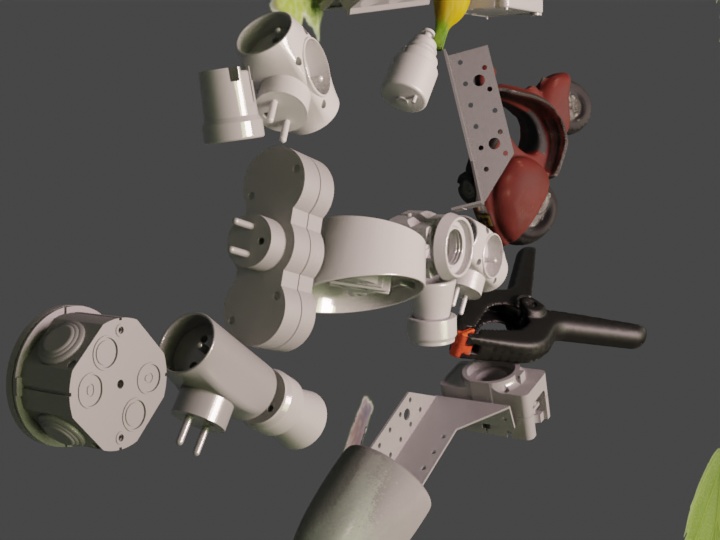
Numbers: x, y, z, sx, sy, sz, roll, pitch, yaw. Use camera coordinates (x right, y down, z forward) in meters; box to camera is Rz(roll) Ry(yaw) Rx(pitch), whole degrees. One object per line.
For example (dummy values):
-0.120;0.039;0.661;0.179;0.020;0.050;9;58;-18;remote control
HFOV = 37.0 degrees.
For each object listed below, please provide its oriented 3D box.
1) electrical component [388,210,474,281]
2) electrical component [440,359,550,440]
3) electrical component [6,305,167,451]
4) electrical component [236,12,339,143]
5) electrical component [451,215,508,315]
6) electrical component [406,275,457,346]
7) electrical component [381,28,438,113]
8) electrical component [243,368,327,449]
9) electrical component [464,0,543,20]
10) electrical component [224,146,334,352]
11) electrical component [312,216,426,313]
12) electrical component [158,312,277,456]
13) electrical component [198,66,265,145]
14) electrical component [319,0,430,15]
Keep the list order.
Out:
0.061;-0.021;0.921;0.078;0.057;0.058;-28;117;-53;electrical component
0.126;0.117;1.009;0.050;0.089;0.055;-38;125;-49;electrical component
-0.152;0.061;0.601;0.080;0.051;0.080;-10;102;-57;electrical component
-0.051;-0.122;0.735;0.077;0.044;0.079;57;31;-44;electrical component
0.100;0.002;0.996;0.077;0.044;0.079;43;58;-51;electrical component
0.062;0.035;0.941;0.045;0.045;0.055;-18;109;-56;electrical component
0.045;-0.168;0.895;0.040;0.040;0.078;50;52;-48;electrical component
-0.056;0.098;0.763;0.055;0.045;0.045;42;59;-51;electrical component
0.129;-0.266;0.994;0.096;0.062;0.061;-14;105;-56;electrical component
-0.065;-0.017;0.728;0.074;0.052;0.138;18;79;-57;electrical component
0.000;0.000;0.794;0.099;0.099;0.064;34;59;-54;electrical component
-0.098;0.079;0.694;0.077;0.044;0.079;47;55;-49;electrical component
-0.085;-0.107;0.699;0.040;0.040;0.046;-20;104;-55;electrical component
0.023;-0.238;0.824;0.121;0.079;0.063;-26;86;-54;electrical component
